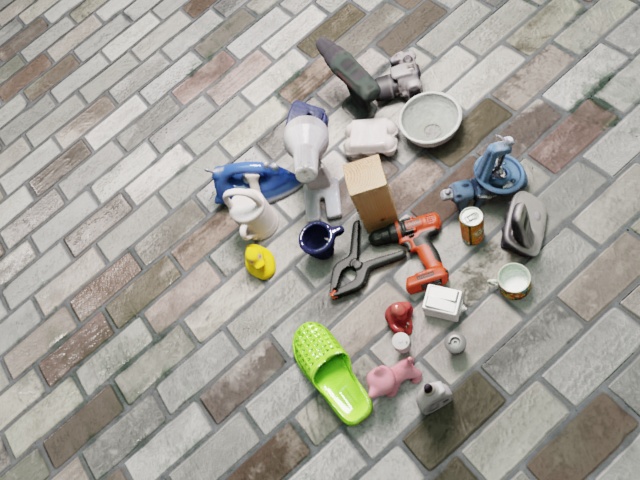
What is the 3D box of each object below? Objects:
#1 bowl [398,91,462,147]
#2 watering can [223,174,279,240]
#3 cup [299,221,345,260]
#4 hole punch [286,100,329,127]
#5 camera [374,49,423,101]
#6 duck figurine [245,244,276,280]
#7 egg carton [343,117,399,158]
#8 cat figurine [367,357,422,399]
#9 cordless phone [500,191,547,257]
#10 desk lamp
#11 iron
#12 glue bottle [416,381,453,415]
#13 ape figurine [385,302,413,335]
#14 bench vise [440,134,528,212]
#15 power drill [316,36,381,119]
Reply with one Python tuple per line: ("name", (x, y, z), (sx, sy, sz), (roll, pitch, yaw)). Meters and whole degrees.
("bowl", (0.295, -0.307, 1.521), (0.167, 0.075, 0.167), (-7, 64, 14))
("watering can", (-0.187, -0.090, 1.492), (0.101, 0.194, 0.172), (-20, 61, 7))
("cup", (0.013, 0.005, 1.444), (0.117, 0.095, 0.091), (-23, 61, 5))
("hole punch", (-0.035, -0.334, 1.623), (0.101, 0.091, 0.109), (6, 67, 19))
("camera", (0.211, -0.453, 1.600), (0.136, 0.101, 0.143), (-13, 62, 11))
("duck figurine", (-0.166, 0.046, 1.484), (0.077, 0.086, 0.104), (-35, 61, -1))
("egg carton", (0.138, -0.276, 1.555), (0.150, 0.069, 0.107), (-2, 65, 16))
("cat figurine", (0.154, 0.296, 1.250), (0.128, 0.118, 0.067), (-33, 60, 0))
("cordless phone", (0.461, -0.056, 1.288), (0.094, 0.185, 0.148), (8, 68, 20))
("desk lamp", (-0.017, -0.184, 1.475), (0.117, 0.214, 0.203), (-13, 62, 11))
("iron", (-0.180, -0.174, 1.560), (0.257, 0.142, 0.118), (-8, 63, 13))
("glue bottle", (0.231, 0.319, 1.184), (0.078, 0.173, 0.037), (-29, 60, 2))
("ape figurine", (0.182, 0.172, 1.316), (0.076, 0.092, 0.078), (36, 79, 28))
("bench vise", (0.388, -0.143, 1.331), (0.207, 0.220, 0.121), (-37, 61, -3))
("power drill", (0.084, -0.428, 1.564), (0.075, 0.209, 0.229), (-41, 61, -5))
